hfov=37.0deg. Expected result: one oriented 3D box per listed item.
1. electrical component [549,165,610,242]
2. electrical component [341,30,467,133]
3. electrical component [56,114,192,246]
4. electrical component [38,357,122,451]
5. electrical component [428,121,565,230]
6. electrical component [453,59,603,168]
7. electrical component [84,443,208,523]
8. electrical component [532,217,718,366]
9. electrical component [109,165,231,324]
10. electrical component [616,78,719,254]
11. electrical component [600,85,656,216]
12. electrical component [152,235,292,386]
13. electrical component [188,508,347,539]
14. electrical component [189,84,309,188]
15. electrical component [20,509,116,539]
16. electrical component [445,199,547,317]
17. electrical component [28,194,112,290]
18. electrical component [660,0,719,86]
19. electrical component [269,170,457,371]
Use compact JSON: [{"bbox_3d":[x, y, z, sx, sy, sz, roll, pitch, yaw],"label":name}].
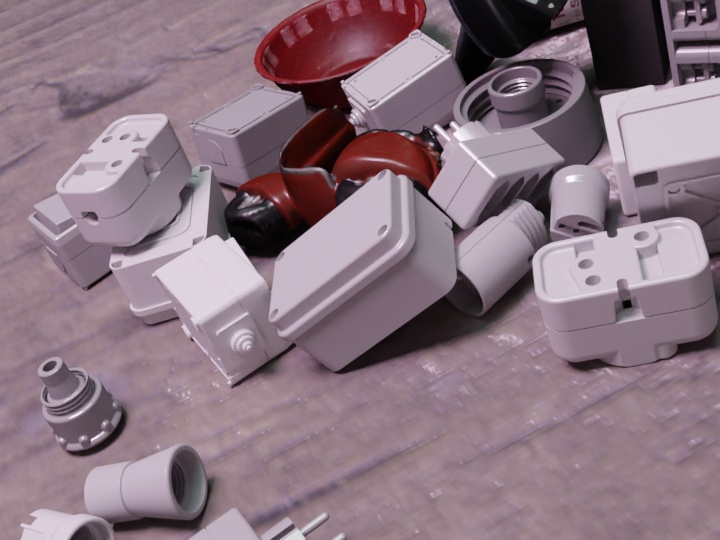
[{"bbox_3d":[0.144,-0.040,0.711,0.040,0.040,0.046,-6,44,21],"label":"electrical component"},{"bbox_3d":[0.034,-0.138,0.879,0.096,0.061,0.061,-35,38,-4],"label":"electrical component"},{"bbox_3d":[-0.168,-0.063,0.784,0.054,0.059,0.095,2,42,28],"label":"electrical component"},{"bbox_3d":[-0.189,0.084,0.707,0.048,0.062,0.048,-14,37,11],"label":"electrical component"},{"bbox_3d":[0.081,-0.075,0.731,0.083,0.047,0.075,-17,57,-46],"label":"electrical component"},{"bbox_3d":[0.121,-0.116,0.799,0.108,0.060,0.108,-14,37,11],"label":"electrical component"},{"bbox_3d":[-0.129,0.130,0.638,0.065,0.044,0.044,-13,37,21],"label":"electrical component"},{"bbox_3d":[0.153,0.015,0.619,0.095,0.059,0.053,-12,38,14],"label":"electrical component"},{"bbox_3d":[-0.139,-0.020,0.817,0.078,0.057,0.113,-16,36,7],"label":"electrical component"},{"bbox_3d":[0.214,-0.059,0.633,0.109,0.108,0.056,-10,58,16],"label":"electrical component"},{"bbox_3d":[0.208,-0.086,0.727,0.076,0.047,0.083,-12,38,14],"label":"electrical component"},{"bbox_3d":[-0.087,0.026,0.727,0.061,0.061,0.096,-33,38,-14],"label":"electrical component"},{"bbox_3d":[-0.043,0.154,0.555,0.077,0.047,0.066,-34,38,-15],"label":"electrical component"},{"bbox_3d":[-0.084,-0.113,0.908,0.062,0.061,0.096,19,45,43],"label":"electrical component"},{"bbox_3d":[-0.171,0.159,0.623,0.046,0.040,0.040,3,43,37],"label":"electrical component"},{"bbox_3d":[0.091,-0.012,0.698,0.081,0.043,0.043,-41,40,-23],"label":"electrical component"},{"bbox_3d":[-0.212,-0.042,0.879,0.096,0.061,0.062,-38,39,-20],"label":"electrical component"},{"bbox_3d":[0.285,-0.217,0.803,0.060,0.105,0.186,5,45,32],"label":"electrical component"},{"bbox_3d":[0.000,0.000,0.683,0.113,0.057,0.078,-37,29,26],"label":"electrical component"}]
